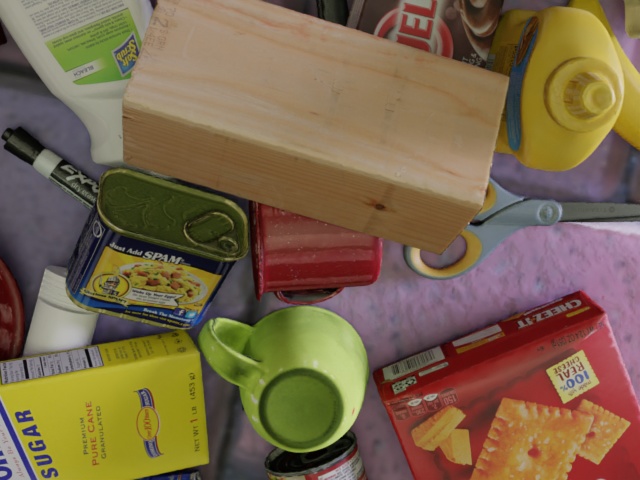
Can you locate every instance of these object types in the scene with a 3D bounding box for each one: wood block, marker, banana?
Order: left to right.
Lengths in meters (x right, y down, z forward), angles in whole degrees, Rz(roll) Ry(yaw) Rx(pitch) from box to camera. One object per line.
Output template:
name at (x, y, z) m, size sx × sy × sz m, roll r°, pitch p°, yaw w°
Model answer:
marker at (-0.167, -0.038, 0.735) m, size 0.121 × 0.020 × 0.020 m, roll 36°, pitch 97°, yaw -7°
wood block at (-0.006, -0.071, 0.637) m, size 0.206 × 0.091 × 0.090 m, roll 16°, pitch 69°, yaw -4°
banana at (0.225, -0.097, 0.725) m, size 0.070 × 0.037 × 0.197 m, roll -42°, pitch 99°, yaw 6°

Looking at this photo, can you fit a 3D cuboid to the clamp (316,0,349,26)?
clamp at (0.008, -0.123, 0.715) m, size 0.171 × 0.039 × 0.120 m, roll 42°, pitch 96°, yaw -12°

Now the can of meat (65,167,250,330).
can of meat at (-0.109, 0.010, 0.703) m, size 0.102 × 0.057 × 0.084 m, roll 16°, pitch 131°, yaw -21°

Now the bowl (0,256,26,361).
bowl at (-0.284, 0.056, 0.713) m, size 0.161 × 0.055 × 0.162 m, roll -6°, pitch 103°, yaw -29°

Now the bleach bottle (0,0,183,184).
bleach bottle at (-0.160, -0.142, 0.695) m, size 0.102 × 0.068 × 0.251 m, roll -23°, pitch 102°, yaw -1°

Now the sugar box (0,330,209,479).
sugar box at (-0.166, 0.121, 0.714) m, size 0.176 × 0.048 × 0.093 m, roll -11°, pitch 114°, yaw -18°

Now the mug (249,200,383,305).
mug at (-0.005, 0.001, 0.718) m, size 0.081 × 0.093 × 0.117 m, roll -3°, pitch 132°, yaw -6°

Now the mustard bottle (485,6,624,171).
mustard bottle at (0.139, -0.092, 0.645) m, size 0.058 × 0.191 × 0.096 m, roll 8°, pitch 100°, yaw -4°

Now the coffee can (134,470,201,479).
coffee can at (-0.152, 0.216, 0.740) m, size 0.140 × 0.103 × 0.103 m, roll -4°, pitch 101°, yaw -1°

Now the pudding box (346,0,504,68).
pudding box at (0.071, -0.157, 0.693) m, size 0.090 × 0.039 × 0.113 m, roll 17°, pitch 86°, yaw -16°

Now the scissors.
scissors at (0.146, -0.003, 0.752) m, size 0.201 × 0.016 × 0.096 m, roll 16°, pitch 101°, yaw -4°

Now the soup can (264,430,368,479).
soup can at (0.007, 0.194, 0.758) m, size 0.068 × 0.068 × 0.102 m, roll -17°, pitch 101°, yaw 1°

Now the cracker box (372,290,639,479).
cracker box at (0.152, 0.166, 0.755) m, size 0.164 × 0.072 × 0.213 m, roll -22°, pitch 101°, yaw 3°

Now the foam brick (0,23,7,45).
foam brick at (-0.242, -0.143, 0.685) m, size 0.053 × 0.078 × 0.051 m, roll -19°, pitch 100°, yaw 0°
